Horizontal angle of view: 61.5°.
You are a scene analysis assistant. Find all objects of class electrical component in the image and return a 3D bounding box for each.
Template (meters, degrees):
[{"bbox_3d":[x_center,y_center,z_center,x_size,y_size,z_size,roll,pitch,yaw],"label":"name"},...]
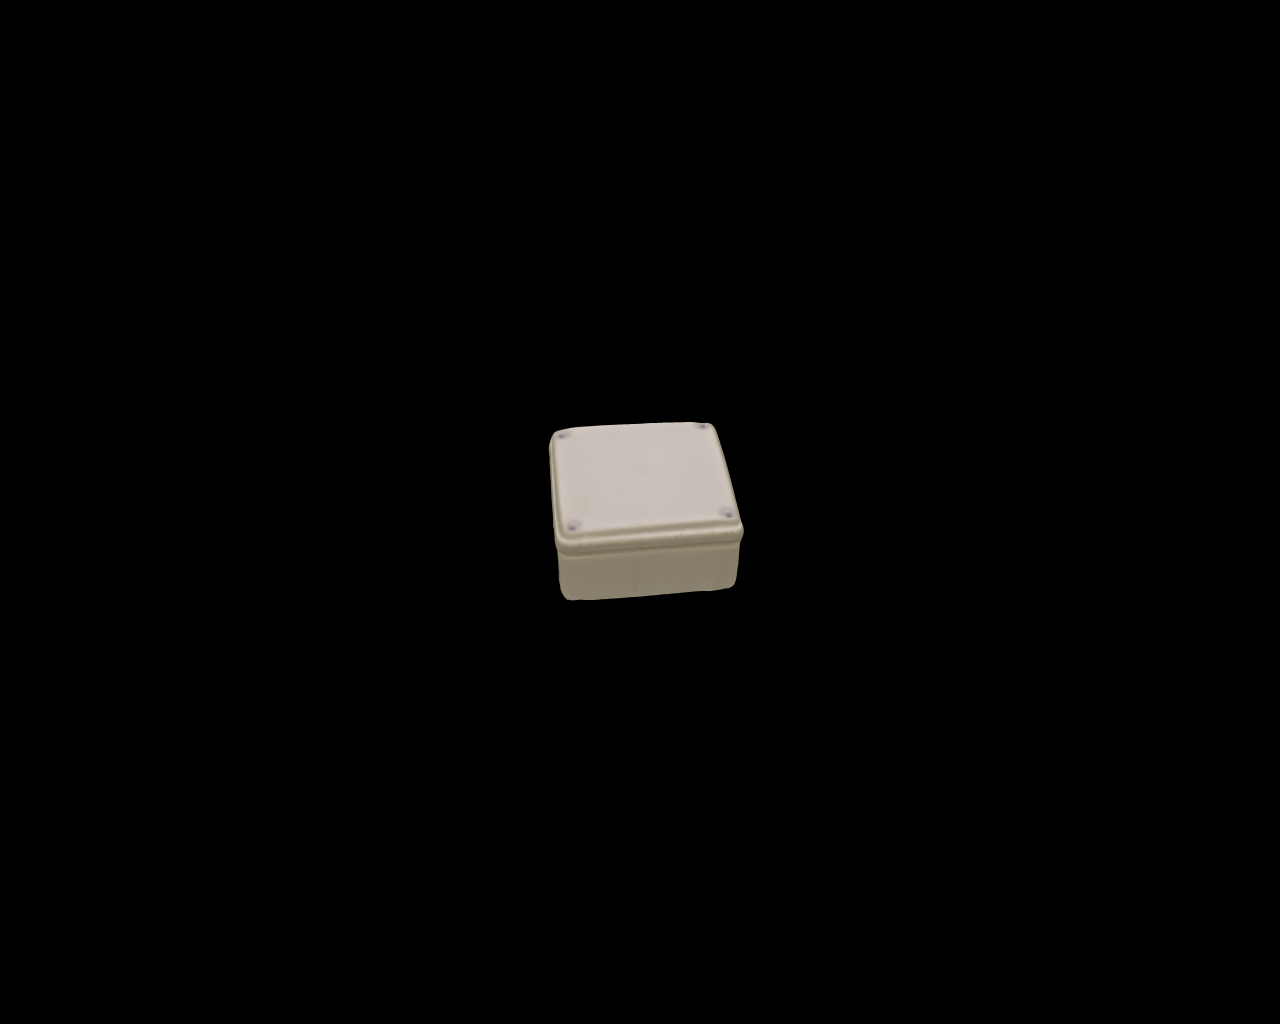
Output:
[{"bbox_3d":[0.001,-0.003,0.650,0.109,0.056,0.109,-4,39,-4],"label":"electrical component"}]
